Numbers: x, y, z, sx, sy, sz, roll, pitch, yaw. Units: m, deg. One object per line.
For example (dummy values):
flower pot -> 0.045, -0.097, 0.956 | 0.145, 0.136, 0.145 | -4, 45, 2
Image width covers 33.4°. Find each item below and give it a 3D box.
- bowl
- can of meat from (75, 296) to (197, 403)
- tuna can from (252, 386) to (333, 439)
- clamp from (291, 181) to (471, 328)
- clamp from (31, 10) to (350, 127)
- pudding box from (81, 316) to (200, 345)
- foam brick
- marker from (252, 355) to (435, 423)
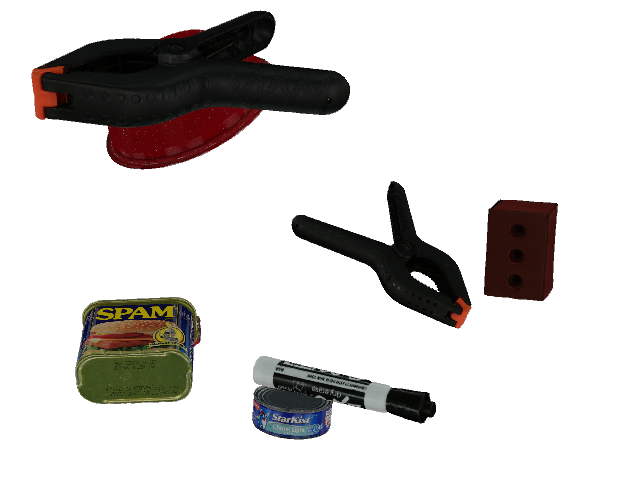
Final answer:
bowl -> -0.122, -0.132, 0.910 | 0.162, 0.055, 0.162 | -17, 37, 13
can of meat -> -0.158, 0.096, 0.923 | 0.102, 0.057, 0.084 | -2, 29, -4
tuna can -> -0.030, 0.182, 1.145 | 0.086, 0.034, 0.086 | 5, 12, -1
clamp -> 0.078, 0.019, 1.165 | 0.164, 0.036, 0.210 | -15, 50, -32
clamp -> -0.080, -0.100, 0.616 | 0.171, 0.039, 0.120 | -4, 27, -17
pudding box -> -0.209, 0.113, 1.253 | 0.114, 0.039, 0.090 | 3, 15, 17
foam brick -> 0.172, 0.008, 0.913 | 0.053, 0.078, 0.051 | 5, 15, 20
marker -> 0.014, 0.092, 0.662 | 0.121, 0.020, 0.020 | 9, 4, 26
